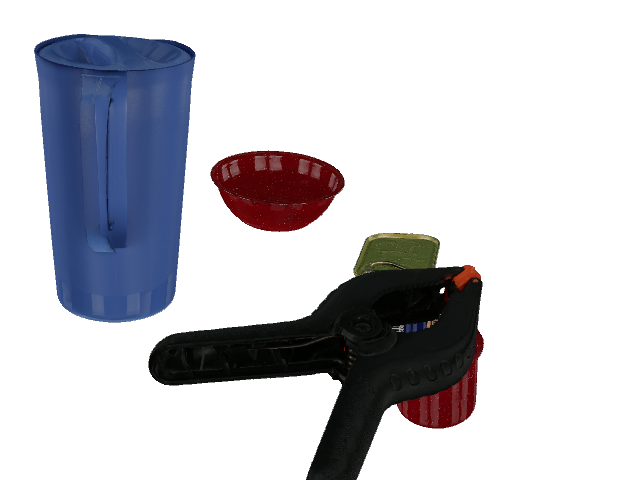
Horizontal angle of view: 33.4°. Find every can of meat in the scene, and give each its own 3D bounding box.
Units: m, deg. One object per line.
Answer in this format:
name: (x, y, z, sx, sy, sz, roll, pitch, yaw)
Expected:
can of meat: (0.058, 0.050, 0.793, 0.057, 0.084, 0.102, 2, 19, 9)

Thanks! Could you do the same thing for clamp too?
clamp: (0.020, 0.060, 0.495, 0.171, 0.039, 0.120, -20, 48, -27)

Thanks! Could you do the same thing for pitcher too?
pitcher: (-0.180, -0.051, 0.931, 0.145, 0.243, 0.148, 23, 29, 38)

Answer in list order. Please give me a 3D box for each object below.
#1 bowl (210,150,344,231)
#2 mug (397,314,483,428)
bowl: (-0.054, -0.054, 1.288, 0.162, 0.055, 0.162, 4, 26, -2)
mug: (0.123, 0.128, 1.078, 0.093, 0.081, 0.117, 20, 39, 33)
